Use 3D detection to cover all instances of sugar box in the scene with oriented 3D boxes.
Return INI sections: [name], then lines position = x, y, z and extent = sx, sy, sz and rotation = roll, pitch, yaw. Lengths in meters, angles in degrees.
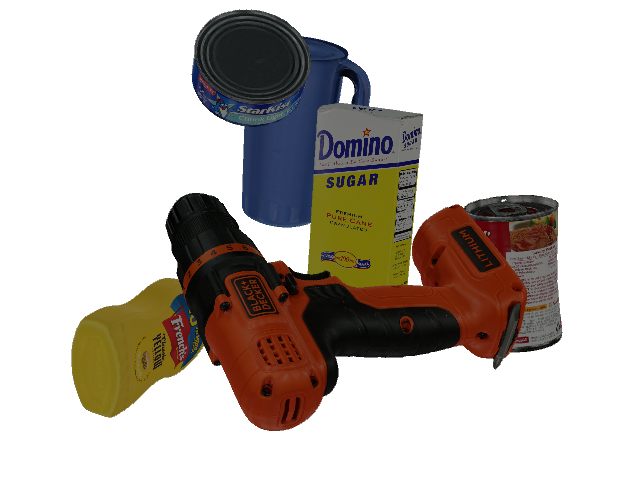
[sugar box]
position = 0.038, -0.032, 0.973
extent = 0.093, 0.176, 0.048
rotation = 12, 18, 34

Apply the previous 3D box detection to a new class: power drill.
[power drill]
position = 0.012, 0.026, 0.638
extent = 0.187, 0.057, 0.184
rotation = -9, 42, -21

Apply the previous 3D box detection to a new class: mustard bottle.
[mustard bottle]
position = -0.156, 0.089, 1.024
extent = 0.058, 0.096, 0.191
rotation = 11, 22, 26

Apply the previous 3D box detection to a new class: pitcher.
[pitcher]
position = -0.032, -0.143, 1.418
extent = 0.144, 0.243, 0.149
rotation = -3, 25, -22

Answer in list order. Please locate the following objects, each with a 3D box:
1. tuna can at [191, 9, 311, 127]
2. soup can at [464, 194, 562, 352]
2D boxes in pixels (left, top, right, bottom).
[tuna can]
position = -0.052, -0.126, 0.785
extent = 0.086, 0.086, 0.034
rotation = 0, -29, -13
[soup can]
position = 0.143, 0.023, 0.785
extent = 0.068, 0.102, 0.068
rotation = -5, 15, 1
